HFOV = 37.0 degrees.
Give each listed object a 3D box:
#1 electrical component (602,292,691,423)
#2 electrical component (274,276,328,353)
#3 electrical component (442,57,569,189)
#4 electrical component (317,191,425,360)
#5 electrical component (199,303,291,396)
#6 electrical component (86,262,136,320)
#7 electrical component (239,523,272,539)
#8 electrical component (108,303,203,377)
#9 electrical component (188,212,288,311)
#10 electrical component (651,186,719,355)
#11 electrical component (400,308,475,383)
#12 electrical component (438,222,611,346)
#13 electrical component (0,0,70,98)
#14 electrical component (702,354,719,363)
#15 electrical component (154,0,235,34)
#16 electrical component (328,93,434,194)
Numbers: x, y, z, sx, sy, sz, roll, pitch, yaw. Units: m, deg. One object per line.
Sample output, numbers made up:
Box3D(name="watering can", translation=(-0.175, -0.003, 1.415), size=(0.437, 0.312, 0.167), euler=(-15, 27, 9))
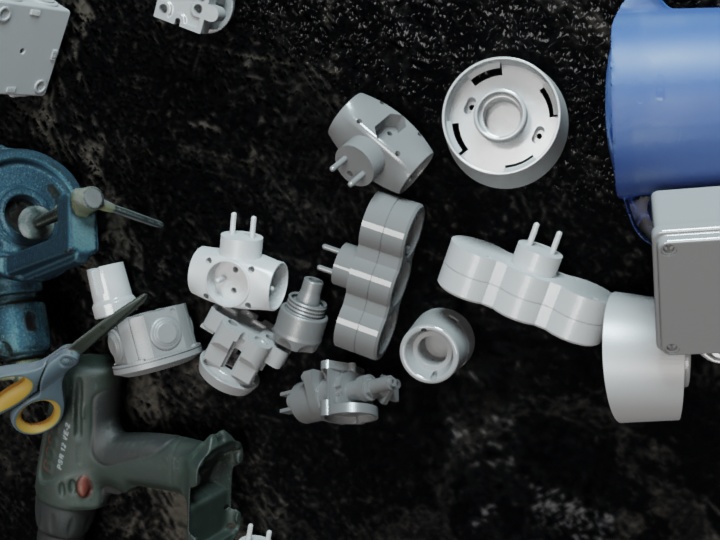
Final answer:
Box3D(name="electrical component", translation=(0.215, 0.066, 0.810), size=(0.064, 0.099, 0.099), euler=(2, 103, 13))
Box3D(name="electrical component", translation=(-0.048, 0.037, 0.924), size=(0.043, 0.043, 0.062), euler=(21, 106, 14))
Box3D(name="electrical component", translation=(0.111, -0.115, 0.836), size=(0.099, 0.064, 0.099), euler=(0, 89, 13))
Box3D(name="electrical component", translation=(0.000, 0.000, 0.893), size=(0.074, 0.052, 0.138), euler=(19, 107, 15))
Box3D(name="electrical component", translation=(-0.107, 0.072, 0.944), size=(0.078, 0.058, 0.057), euler=(31, 110, 3))
Box3D(name="electrical component", translation=(-0.228, 0.019, 0.985), size=(0.040, 0.040, 0.046), euler=(-13, 92, 21))
Box3D(name="electrical component", translation=(-0.098, 0.272, 0.993), size=(0.077, 0.043, 0.079), euler=(15, 106, 15))
Box3D(name="electrical component", translation=(-0.185, 0.063, 0.958), size=(0.080, 0.080, 0.051), euler=(-14, 92, 21))
Box3D(name="electrical component", translation=(-0.104, -0.010, 0.932), size=(0.077, 0.044, 0.079), euler=(11, 106, 17))
Box3D(name="electrical component", translation=(0.252, 0.000, 0.720), size=(0.109, 0.056, 0.108), euler=(-4, 130, 14))
Box3D(name="electrical component", translation=(0.063, 0.063, 0.889), size=(0.055, 0.047, 0.055), euler=(4, 103, 18))
Box3D(name="electrical component", translation=(0.136, 0.000, 0.846), size=(0.138, 0.052, 0.073), euler=(22, 108, 14))
Box3D(name="electrical component", translation=(-0.307, -0.199, 0.932), size=(0.048, 0.100, 0.099), euler=(33, 111, 23))
Box3D(name="electrical component", translation=(0.271, 0.050, 0.805), size=(0.048, 0.062, 0.048), euler=(4, 103, 18))
Box3D(name="electrical component", translation=(-0.134, -0.220, 0.889), size=(0.066, 0.055, 0.048), euler=(23, 108, 13))
Box3D(name="electrical component", translation=(0.007, -0.093, 0.858), size=(0.077, 0.079, 0.043), euler=(41, 141, 7))
